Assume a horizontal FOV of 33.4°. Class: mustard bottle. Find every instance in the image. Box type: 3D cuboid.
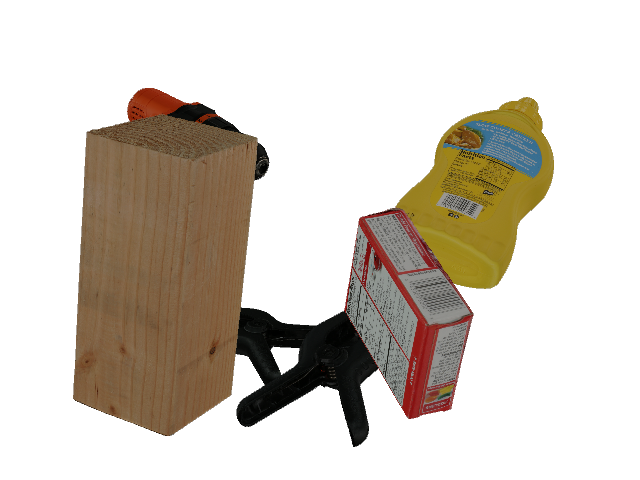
[{"bbox_3d":[0.135,-0.052,0.864,0.096,0.191,0.058,21,-36,19],"label":"mustard bottle"}]

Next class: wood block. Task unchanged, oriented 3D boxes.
[{"bbox_3d":[-0.113,0.022,0.777,0.090,0.206,0.090,16,21,24],"label":"wood block"}]

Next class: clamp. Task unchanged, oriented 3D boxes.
[{"bbox_3d":[0.017,0.119,0.949,0.120,0.039,0.171,17,44,27],"label":"clamp"},{"bbox_3d":[-0.074,0.117,1.245,0.210,0.036,0.164,13,22,29],"label":"clamp"}]

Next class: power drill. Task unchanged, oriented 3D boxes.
[{"bbox_3d":[-0.126,-0.047,1.091,0.185,0.188,0.057,30,38,35],"label":"power drill"}]

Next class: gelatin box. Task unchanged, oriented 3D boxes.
[{"bbox_3d":[0.046,0.038,0.573,0.030,0.073,0.089,-11,44,-19],"label":"gelatin box"}]
